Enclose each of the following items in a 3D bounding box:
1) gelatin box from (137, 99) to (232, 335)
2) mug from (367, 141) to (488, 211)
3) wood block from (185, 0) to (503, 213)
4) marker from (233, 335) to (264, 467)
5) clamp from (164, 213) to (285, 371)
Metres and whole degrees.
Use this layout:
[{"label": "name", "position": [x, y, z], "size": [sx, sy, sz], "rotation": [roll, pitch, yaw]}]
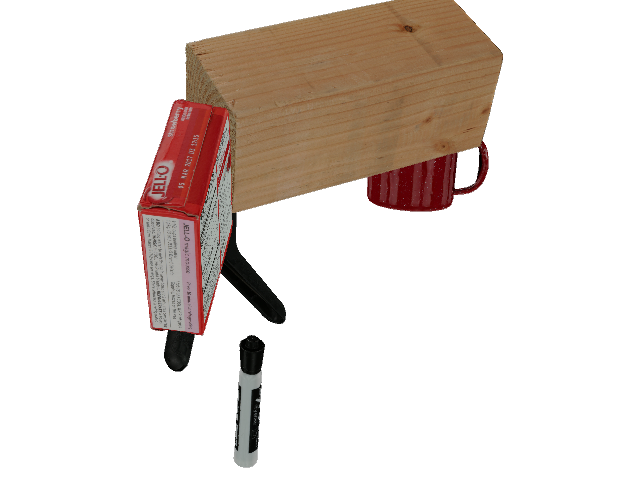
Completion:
[{"label": "gelatin box", "position": [-0.064, -0.010, 0.511], "size": [0.030, 0.073, 0.089], "rotation": [7, -42, 3]}, {"label": "mug", "position": [0.097, -0.073, 0.990], "size": [0.117, 0.081, 0.093], "rotation": [6, 15, 12]}, {"label": "wood block", "position": [0.015, -0.104, 0.770], "size": [0.205, 0.090, 0.091], "rotation": [-16, 51, -21]}, {"label": "marker", "position": [-0.055, 0.124, 0.817], "size": [0.020, 0.121, 0.020], "rotation": [4, 32, -3]}, {"label": "clamp", "position": [-0.103, 0.009, 1.035], "size": [0.036, 0.210, 0.164], "rotation": [-9, 1, 37]}]
